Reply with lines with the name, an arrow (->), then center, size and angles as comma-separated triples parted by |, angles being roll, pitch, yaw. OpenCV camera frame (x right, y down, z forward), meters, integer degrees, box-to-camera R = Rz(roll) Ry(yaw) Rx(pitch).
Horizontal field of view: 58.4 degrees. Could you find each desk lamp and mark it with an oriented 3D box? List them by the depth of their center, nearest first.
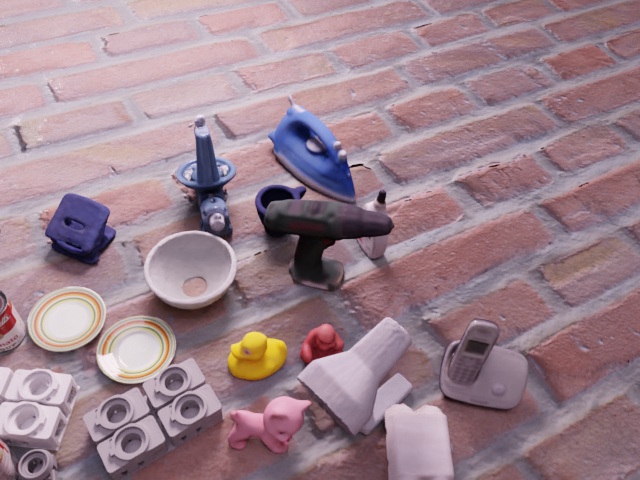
desk lamp -> 0.063, 0.221, 0.899 | 0.204, 0.213, 0.117 | -36, 64, -29

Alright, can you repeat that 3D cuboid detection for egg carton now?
egg carton -> 0.157, 0.336, 0.911 | 0.107, 0.069, 0.150 | 3, 52, -4

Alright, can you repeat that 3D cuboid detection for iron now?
iron -> -0.001, -0.206, 1.271 | 0.119, 0.141, 0.257 | -33, 62, -28

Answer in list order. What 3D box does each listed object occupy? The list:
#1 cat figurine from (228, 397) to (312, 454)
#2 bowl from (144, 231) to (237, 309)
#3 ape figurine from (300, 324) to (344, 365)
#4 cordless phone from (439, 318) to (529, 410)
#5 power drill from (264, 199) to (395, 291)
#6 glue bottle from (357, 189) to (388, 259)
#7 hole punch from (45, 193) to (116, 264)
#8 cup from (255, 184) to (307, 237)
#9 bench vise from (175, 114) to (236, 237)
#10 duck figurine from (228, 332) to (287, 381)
cat figurine -> -0.079, 0.282, 0.895 | 0.128, 0.118, 0.067 | 4, 52, -3
bowl -> -0.238, 0.068, 1.070 | 0.167, 0.075, 0.167 | 3, 52, -4
ape figurine -> 0.005, 0.180, 1.001 | 0.078, 0.092, 0.076 | 2, 52, -5
cordless phone -> 0.286, 0.202, 0.958 | 0.147, 0.185, 0.094 | 10, 52, 1
power drill -> 0.010, 0.004, 1.065 | 0.229, 0.208, 0.075 | 12, 52, 3
glue bottle -> 0.110, -0.040, 1.134 | 0.037, 0.173, 0.078 | -23, 58, -22
hole punch -> -0.462, -0.023, 1.104 | 0.108, 0.091, 0.101 | 20, 52, 9
cup -> -0.078, -0.058, 1.176 | 0.118, 0.095, 0.091 | -33, 62, -28
bench vise -> -0.209, -0.124, 1.131 | 0.122, 0.220, 0.207 | -26, 59, -24
duck figurine -> -0.107, 0.189, 0.984 | 0.105, 0.086, 0.077 | -10, 54, -14
